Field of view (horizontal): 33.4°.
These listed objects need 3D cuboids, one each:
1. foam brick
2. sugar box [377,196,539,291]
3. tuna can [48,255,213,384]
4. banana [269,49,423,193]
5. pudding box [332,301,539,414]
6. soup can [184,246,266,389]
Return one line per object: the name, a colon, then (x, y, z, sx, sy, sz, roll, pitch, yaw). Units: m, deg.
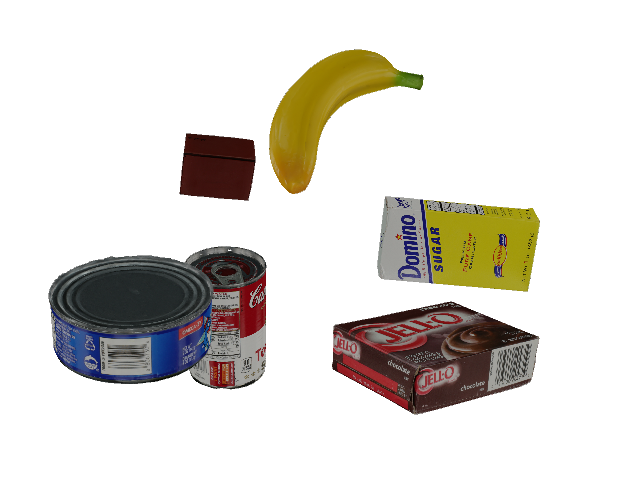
foam brick: (-0.112, -0.081, 1.166, 0.078, 0.051, 0.053, 5, 29, -6)
sugar box: (0.158, 0.004, 1.237, 0.176, 0.093, 0.048, 3, 22, -2)
tuna can: (-0.100, 0.041, 0.568, 0.086, 0.034, 0.086, 2, 24, -1)
banana: (0.007, -0.100, 0.797, 0.070, 0.037, 0.197, 24, 43, 21)
pudding box: (0.078, 0.077, 0.731, 0.113, 0.039, 0.090, -6, 18, -35)
soup can: (-0.079, 0.065, 0.896, 0.068, 0.102, 0.068, 1, 27, -1)
